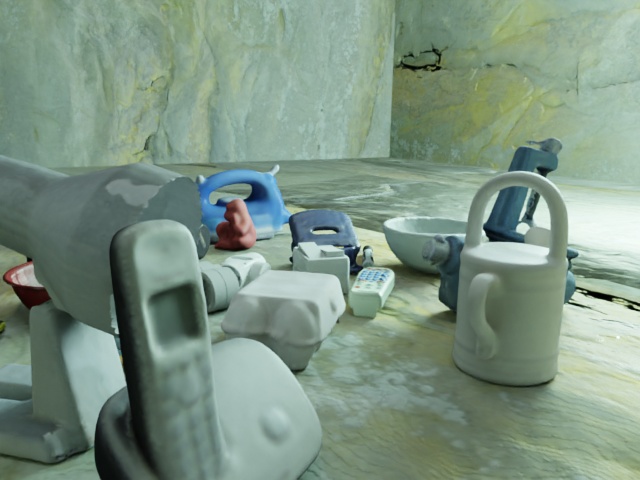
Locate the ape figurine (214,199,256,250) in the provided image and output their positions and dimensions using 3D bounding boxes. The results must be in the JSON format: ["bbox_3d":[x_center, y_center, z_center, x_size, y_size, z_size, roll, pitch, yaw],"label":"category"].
[{"bbox_3d":[-0.152,-0.029,1.036,0.076,0.092,0.077,-4,13,-22],"label":"ape figurine"}]

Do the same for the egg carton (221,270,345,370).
[{"bbox_3d":[-0.033,0.079,0.605,0.107,0.069,0.150,4,13,12],"label":"egg carton"}]

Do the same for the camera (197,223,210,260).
[{"bbox_3d":[-0.257,-0.010,0.919,0.136,0.101,0.143,5,13,17],"label":"camera"}]

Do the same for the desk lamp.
[{"bbox_3d":[-0.191,0.043,0.419,0.203,0.213,0.118,4,13,12],"label":"desk lamp"}]

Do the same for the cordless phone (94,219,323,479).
[{"bbox_3d":[-0.064,0.075,0.351,0.093,0.185,0.148,8,14,28],"label":"cordless phone"}]

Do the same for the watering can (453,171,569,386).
[{"bbox_3d":[0.188,0.029,0.560,0.100,0.194,0.173,5,13,16],"label":"watering can"}]

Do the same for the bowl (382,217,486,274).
[{"bbox_3d":[0.182,0.011,0.921,0.167,0.075,0.167,1,12,0],"label":"bowl"}]

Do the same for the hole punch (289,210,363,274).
[{"bbox_3d":[0.008,0.003,0.905,0.109,0.091,0.101,-2,13,-14],"label":"hole punch"}]

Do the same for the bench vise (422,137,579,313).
[{"bbox_3d":[0.233,-0.013,0.695,0.208,0.220,0.121,-8,15,-35],"label":"bench vise"}]

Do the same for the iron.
[{"bbox_3d":[-0.182,-0.073,1.120,0.259,0.141,0.118,-7,15,-33],"label":"iron"}]
